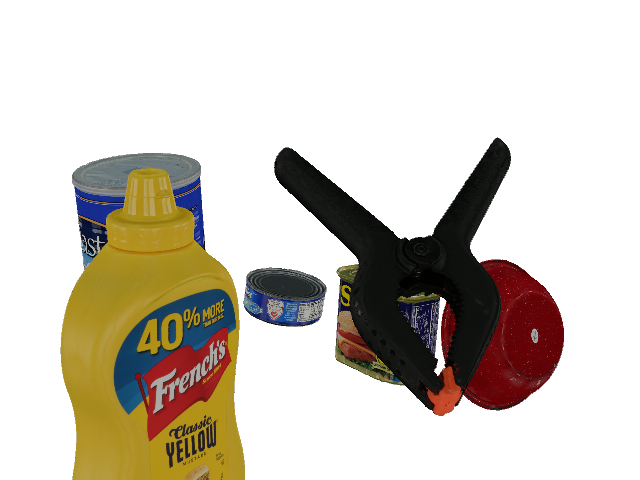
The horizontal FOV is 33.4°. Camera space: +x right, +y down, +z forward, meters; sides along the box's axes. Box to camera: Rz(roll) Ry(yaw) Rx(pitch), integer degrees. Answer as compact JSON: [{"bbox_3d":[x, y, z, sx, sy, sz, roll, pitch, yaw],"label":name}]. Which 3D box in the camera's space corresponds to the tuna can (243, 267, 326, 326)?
[{"bbox_3d":[-0.038,0.060,1.130,0.086,0.034,0.086,8,18,-3],"label":"tuna can"}]

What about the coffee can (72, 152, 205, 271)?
[{"bbox_3d":[-0.145,0.008,0.877,0.103,0.140,0.103,-2,20,1],"label":"coffee can"}]

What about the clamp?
[{"bbox_3d":[0.051,0.012,0.685,0.164,0.210,0.036,1,-37,-3],"label":"clamp"}]

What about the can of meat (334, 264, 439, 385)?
[{"bbox_3d":[0.058,0.073,0.942,0.057,0.084,0.102,-8,18,-38],"label":"can of meat"}]

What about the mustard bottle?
[{"bbox_3d":[-0.080,0.060,0.517,0.058,0.192,0.096,13,21,39],"label":"mustard bottle"}]

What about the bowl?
[{"bbox_3d":[0.205,0.099,1.122,0.161,0.162,0.055,0,-3,-35],"label":"bowl"}]
